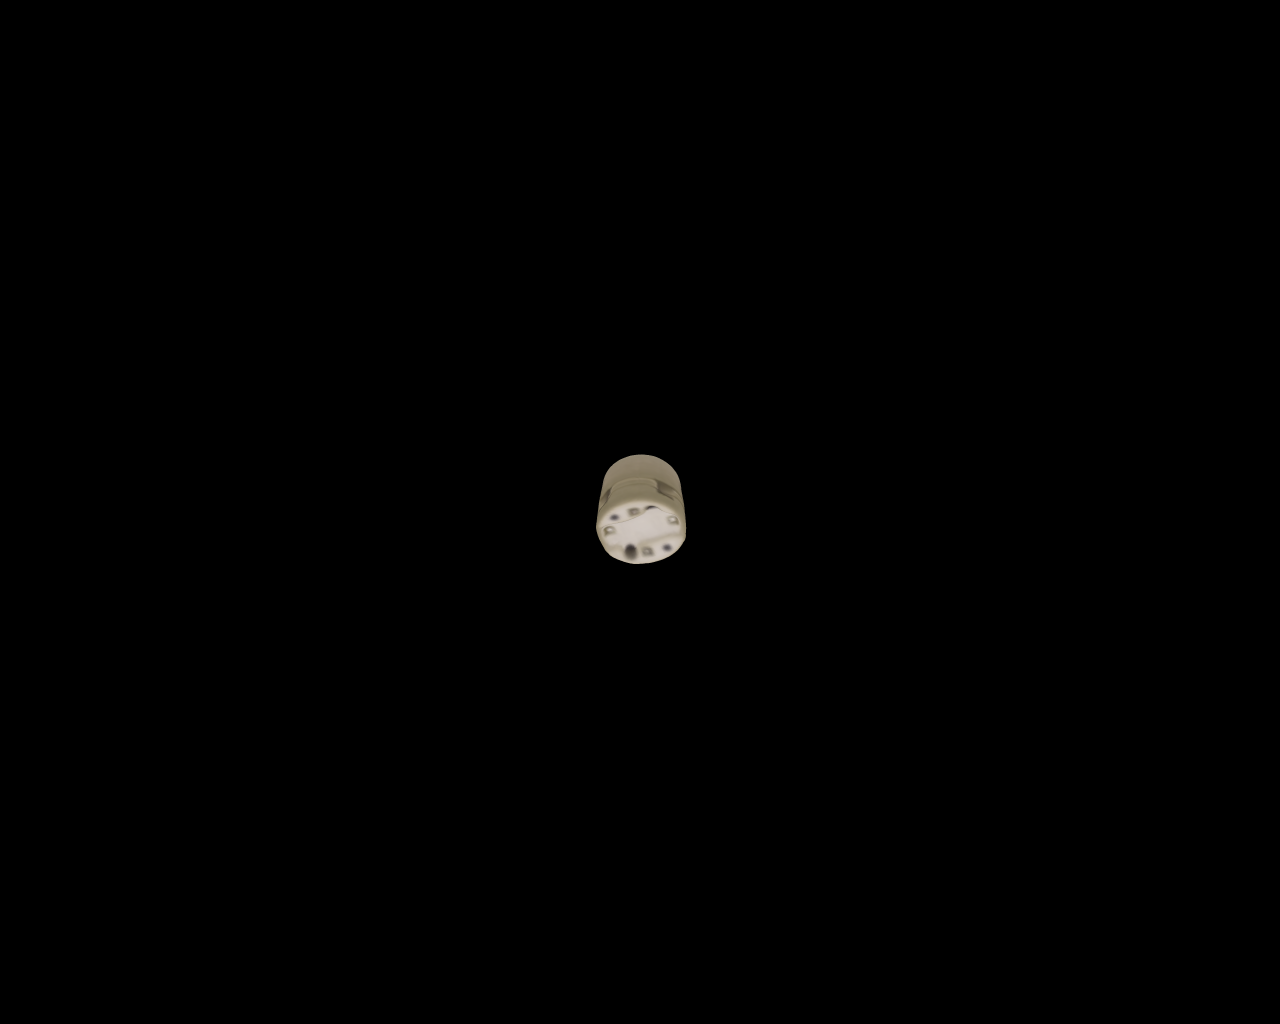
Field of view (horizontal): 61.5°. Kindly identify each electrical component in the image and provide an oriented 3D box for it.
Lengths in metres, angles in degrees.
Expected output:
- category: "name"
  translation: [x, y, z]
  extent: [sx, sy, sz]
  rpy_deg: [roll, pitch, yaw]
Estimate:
- category: "electrical component"
  translation: [0.001, -0.003, 0.650]
  extent: [0.055, 0.055, 0.047]
  rpy_deg: [0, 41, 0]
